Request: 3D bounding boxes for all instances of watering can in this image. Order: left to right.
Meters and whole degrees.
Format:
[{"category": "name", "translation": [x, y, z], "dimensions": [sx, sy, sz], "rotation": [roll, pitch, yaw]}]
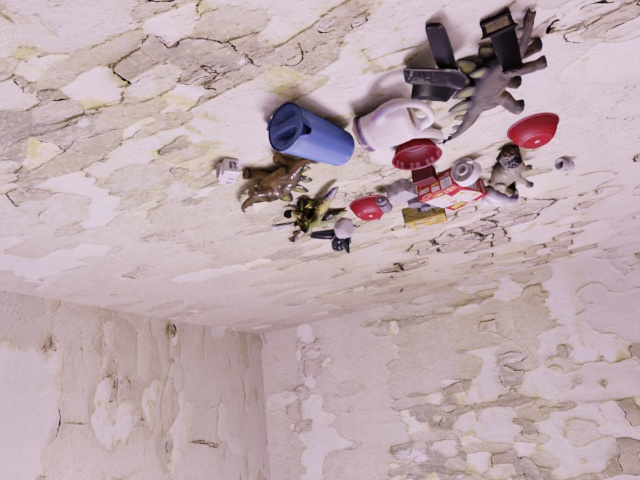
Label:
[{"category": "watering can", "translation": [0.225, -0.316, 1.470], "dimensions": [0.223, 0.105, 0.346], "rotation": [-16, -13, 23]}]

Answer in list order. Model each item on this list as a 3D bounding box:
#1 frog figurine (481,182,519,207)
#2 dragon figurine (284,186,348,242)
[{"category": "frog figurine", "translation": [0.683, -0.166, 1.993], "dimensions": [0.139, 0.124, 0.156], "rotation": [-22, -21, -38]}, {"category": "dragon figurine", "translation": [0.006, -0.101, 2.003], "dimensions": [0.404, 0.123, 0.244], "rotation": [-33, -15, 39]}]
